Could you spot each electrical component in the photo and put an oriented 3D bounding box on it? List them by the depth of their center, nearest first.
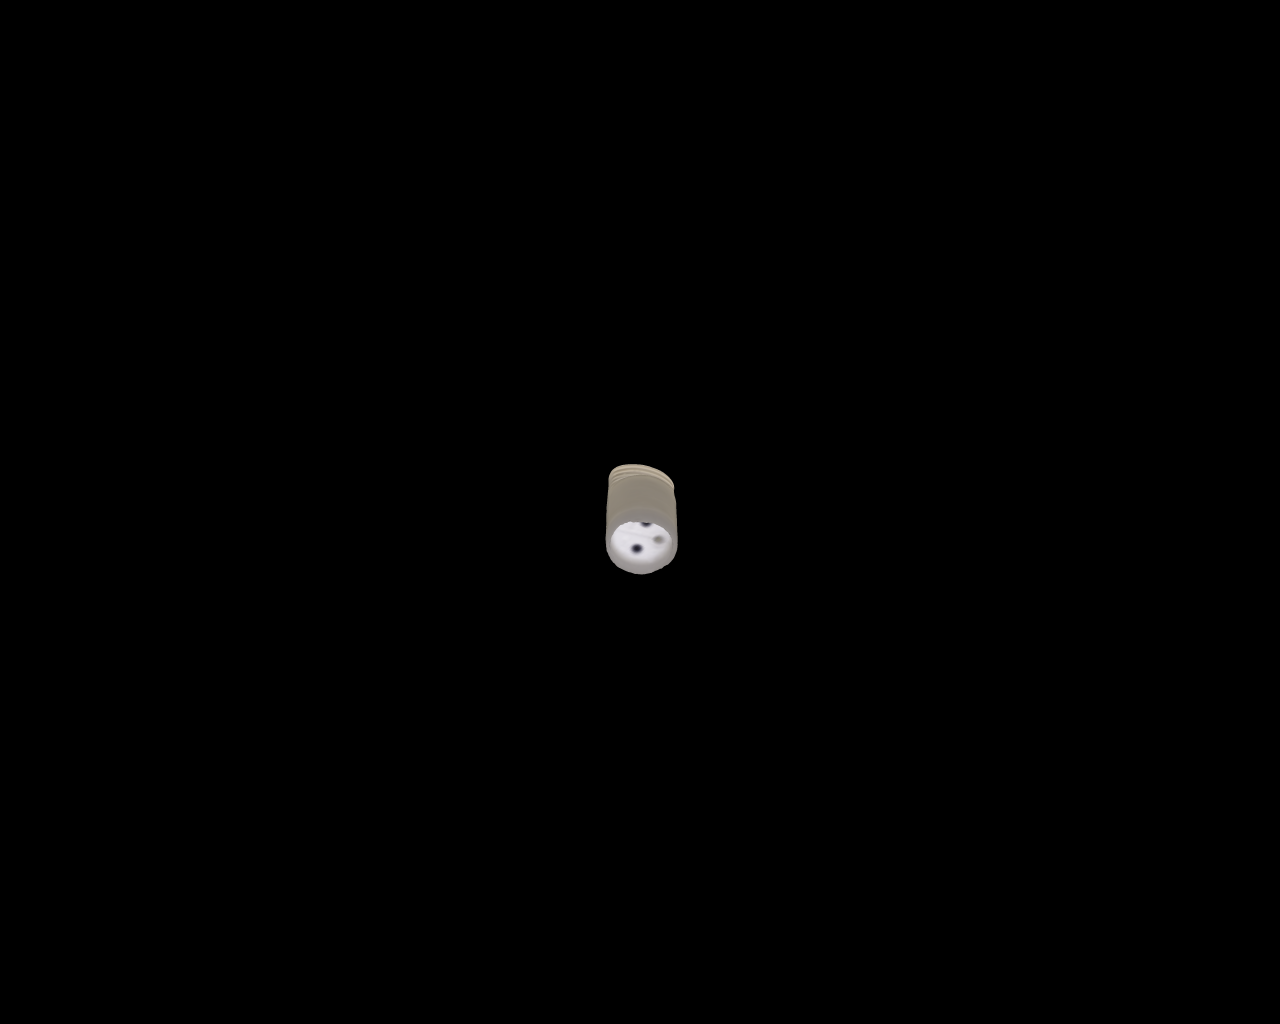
[{"bbox_3d":[0.001,-0.003,0.650,0.043,0.043,0.081,0,37,0],"label":"electrical component"}]
